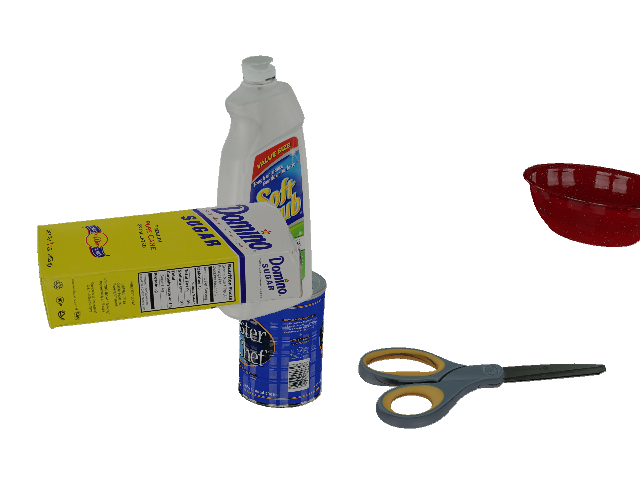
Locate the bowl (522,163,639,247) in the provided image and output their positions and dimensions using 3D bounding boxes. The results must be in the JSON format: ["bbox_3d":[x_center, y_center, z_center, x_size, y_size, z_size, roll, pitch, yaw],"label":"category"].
[{"bbox_3d":[0.287,-0.034,1.108,0.162,0.055,0.162,5,19,-2],"label":"bowl"}]

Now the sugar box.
[{"bbox_3d":[-0.108,0.014,0.756,0.176,0.048,0.093,-9,27,-12],"label":"sugar box"}]

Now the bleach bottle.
[{"bbox_3d":[-0.061,-0.053,1.040,0.102,0.251,0.068,-16,28,-26],"label":"bleach bottle"}]

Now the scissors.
[{"bbox_3d":[0.129,0.120,0.855,0.202,0.016,0.096,5,34,8],"label":"scissors"}]

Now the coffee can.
[{"bbox_3d":[-0.047,0.113,1.271,0.103,0.140,0.103,2,19,-1],"label":"coffee can"}]
